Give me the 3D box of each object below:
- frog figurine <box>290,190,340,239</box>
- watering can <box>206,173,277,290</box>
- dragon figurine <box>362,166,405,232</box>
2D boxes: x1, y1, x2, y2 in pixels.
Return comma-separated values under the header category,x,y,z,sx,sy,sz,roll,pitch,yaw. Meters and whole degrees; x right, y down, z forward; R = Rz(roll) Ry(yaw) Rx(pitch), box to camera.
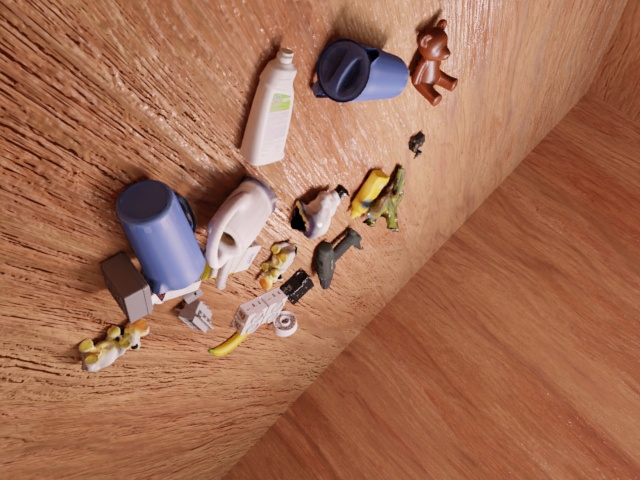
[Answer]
category,x,y,z,sx,sy,sz,roll,pitch,yaw
frog figurine,0.005,-0.077,1.536,0.161,0.124,0.134,-20,128,-29
watering can,-0.197,-0.019,1.219,0.228,0.104,0.340,-57,174,-27
dragon figurine,0.249,-0.158,1.880,0.408,0.122,0.244,29,77,-74
